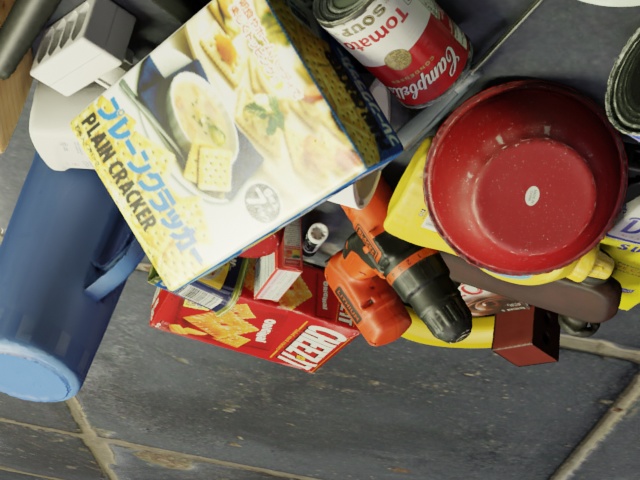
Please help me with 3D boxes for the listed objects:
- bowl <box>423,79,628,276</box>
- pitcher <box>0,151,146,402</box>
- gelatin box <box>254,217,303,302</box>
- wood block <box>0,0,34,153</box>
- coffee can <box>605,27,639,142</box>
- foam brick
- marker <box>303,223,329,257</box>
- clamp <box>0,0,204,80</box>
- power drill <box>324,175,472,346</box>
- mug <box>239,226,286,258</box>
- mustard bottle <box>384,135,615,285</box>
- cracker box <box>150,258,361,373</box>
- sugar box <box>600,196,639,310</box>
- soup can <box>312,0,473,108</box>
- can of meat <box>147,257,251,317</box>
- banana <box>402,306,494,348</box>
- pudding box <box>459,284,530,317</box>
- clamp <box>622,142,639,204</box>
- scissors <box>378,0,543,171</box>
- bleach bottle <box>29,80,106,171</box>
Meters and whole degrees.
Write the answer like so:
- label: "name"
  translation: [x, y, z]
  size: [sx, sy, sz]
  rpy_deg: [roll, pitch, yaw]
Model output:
- label: "bowl"
  translation: [0.161, -0.039, 0.820]
  size: [0.162, 0.055, 0.162]
  rpy_deg: [1, 108, 2]
- label: "pitcher"
  translation: [-0.230, 0.020, 0.987]
  size: [0.145, 0.242, 0.149]
  rpy_deg: [16, 146, -4]
- label: "gelatin box"
  translation: [-0.042, 0.014, 1.080]
  size: [0.030, 0.073, 0.089]
  rpy_deg: [7, 154, -16]
- label: "wood block"
  translation: [-0.284, -0.164, 0.825]
  size: [0.091, 0.090, 0.206]
  rpy_deg: [15, 153, -4]
- label: "coffee can"
  translation: [0.282, -0.088, 0.730]
  size: [0.140, 0.102, 0.103]
  rpy_deg: [25, 150, -24]
- label: "foam brick"
  translation: [0.217, 0.087, 1.116]
  size: [0.051, 0.078, 0.052]
  rpy_deg: [-17, 143, 42]
- label: "marker"
  translation: [-0.007, 0.001, 1.068]
  size: [0.020, 0.020, 0.121]
  rpy_deg: [14, 171, -4]
- label: "clamp"
  translation: [-0.148, -0.200, 0.727]
  size: [0.164, 0.036, 0.210]
  rpy_deg: [-14, 147, -22]
- label: "power drill"
  translation: [0.068, 0.037, 1.008]
  size: [0.057, 0.184, 0.188]
  rpy_deg: [-26, 163, -18]
- label: "mug"
  translation: [-0.067, -0.031, 1.000]
  size: [0.093, 0.081, 0.117]
  rpy_deg: [6, 152, 10]
- label: "mustard bottle"
  translation: [0.157, -0.012, 0.894]
  size: [0.191, 0.058, 0.096]
  rpy_deg: [23, 131, -4]
- label: "cracker box"
  translation: [-0.074, 0.077, 1.217]
  size: [0.213, 0.072, 0.164]
  rpy_deg: [18, 153, -13]
- label: "sugar box"
  translation: [0.286, 0.004, 0.965]
  size: [0.093, 0.048, 0.176]
  rpy_deg: [17, 153, -9]
- label: "soup can"
  translation: [0.051, -0.148, 0.746]
  size: [0.069, 0.068, 0.102]
  rpy_deg: [-13, 143, 39]
- label: "can of meat"
  translation: [-0.120, 0.015, 1.089]
  size: [0.083, 0.102, 0.058]
  rpy_deg: [26, 149, -21]
- label: "banana"
  translation: [0.157, 0.097, 1.203]
  size: [0.198, 0.037, 0.069]
  rpy_deg: [5, 153, 12]
- label: "pudding box"
  translation: [0.149, 0.043, 1.101]
  size: [0.114, 0.039, 0.090]
  rpy_deg: [-15, 141, 39]
- label: "clamp"
  translation: [0.210, -0.048, 0.906]
  size: [0.172, 0.039, 0.120]
  rpy_deg: [2, 158, 33]
- label: "scissors"
  translation: [0.096, -0.109, 0.794]
  size: [0.016, 0.096, 0.202]
  rpy_deg: [47, 152, 3]
- label: "bleach bottle"
  translation: [-0.116, -0.090, 0.928]
  size: [0.251, 0.068, 0.102]
  rpy_deg: [6, 165, 2]
